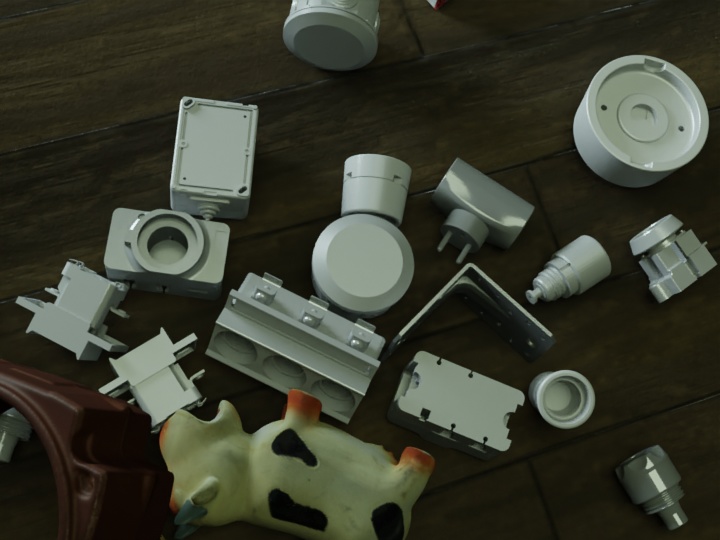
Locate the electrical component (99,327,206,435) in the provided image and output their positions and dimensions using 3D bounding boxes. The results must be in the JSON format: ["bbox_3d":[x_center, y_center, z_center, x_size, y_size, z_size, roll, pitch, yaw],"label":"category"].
[{"bbox_3d":[-0.153,0.085,0.811,0.081,0.042,0.063,-31,81,-16],"label":"electrical component"}]

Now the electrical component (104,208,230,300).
[{"bbox_3d":[-0.149,-0.013,0.837,0.089,0.055,0.050,8,71,-6],"label":"electrical component"}]

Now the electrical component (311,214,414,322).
[{"bbox_3d":[0.000,0.000,0.858,0.080,0.051,0.080,3,72,-8],"label":"electrical component"}]

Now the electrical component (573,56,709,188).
[{"bbox_3d":[0.238,-0.123,0.932,0.108,0.060,0.108,3,72,-8],"label":"electrical component"}]

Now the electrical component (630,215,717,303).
[{"bbox_3d":[0.261,-0.013,0.908,0.066,0.048,0.055,-33,87,-18],"label":"electrical component"}]

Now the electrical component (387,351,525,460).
[{"bbox_3d":[0.072,0.107,0.833,0.089,0.055,0.050,22,69,-2],"label":"electrical component"}]

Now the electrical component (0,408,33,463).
[{"bbox_3d":[-0.255,0.109,0.787,0.043,0.043,0.062,15,72,-4],"label":"electrical component"}]

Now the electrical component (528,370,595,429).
[{"bbox_3d":[0.155,0.099,0.843,0.044,0.065,0.044,0,88,-2],"label":"electrical component"}]

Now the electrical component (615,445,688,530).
[{"bbox_3d":[0.233,0.172,0.843,0.043,0.043,0.062,-27,80,-16],"label":"electrical component"}]

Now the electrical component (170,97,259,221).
[{"bbox_3d":[-0.117,-0.081,0.861,0.062,0.061,0.096,6,71,-7],"label":"electrical component"}]

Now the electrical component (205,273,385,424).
[{"bbox_3d":[-0.047,0.057,0.825,0.121,0.078,0.063,26,48,0],"label":"electrical component"}]

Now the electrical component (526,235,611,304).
[{"bbox_3d":[0.171,0.003,0.890,0.078,0.040,0.040,-31,79,-17],"label":"electrical component"}]

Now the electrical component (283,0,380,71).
[{"bbox_3d":[-0.022,-0.209,0.909,0.080,0.080,0.051,12,66,-5],"label":"electrical component"}]

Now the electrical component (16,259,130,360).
[{"bbox_3d":[-0.210,0.030,0.809,0.081,0.042,0.063,26,86,7],"label":"electrical component"}]

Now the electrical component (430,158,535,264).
[{"bbox_3d":[0.093,-0.041,0.891,0.077,0.043,0.079,33,70,3],"label":"electrical component"}]

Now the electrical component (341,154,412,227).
[{"bbox_3d":[0.012,-0.062,0.880,0.055,0.055,0.047,9,74,-6],"label":"electrical component"}]
